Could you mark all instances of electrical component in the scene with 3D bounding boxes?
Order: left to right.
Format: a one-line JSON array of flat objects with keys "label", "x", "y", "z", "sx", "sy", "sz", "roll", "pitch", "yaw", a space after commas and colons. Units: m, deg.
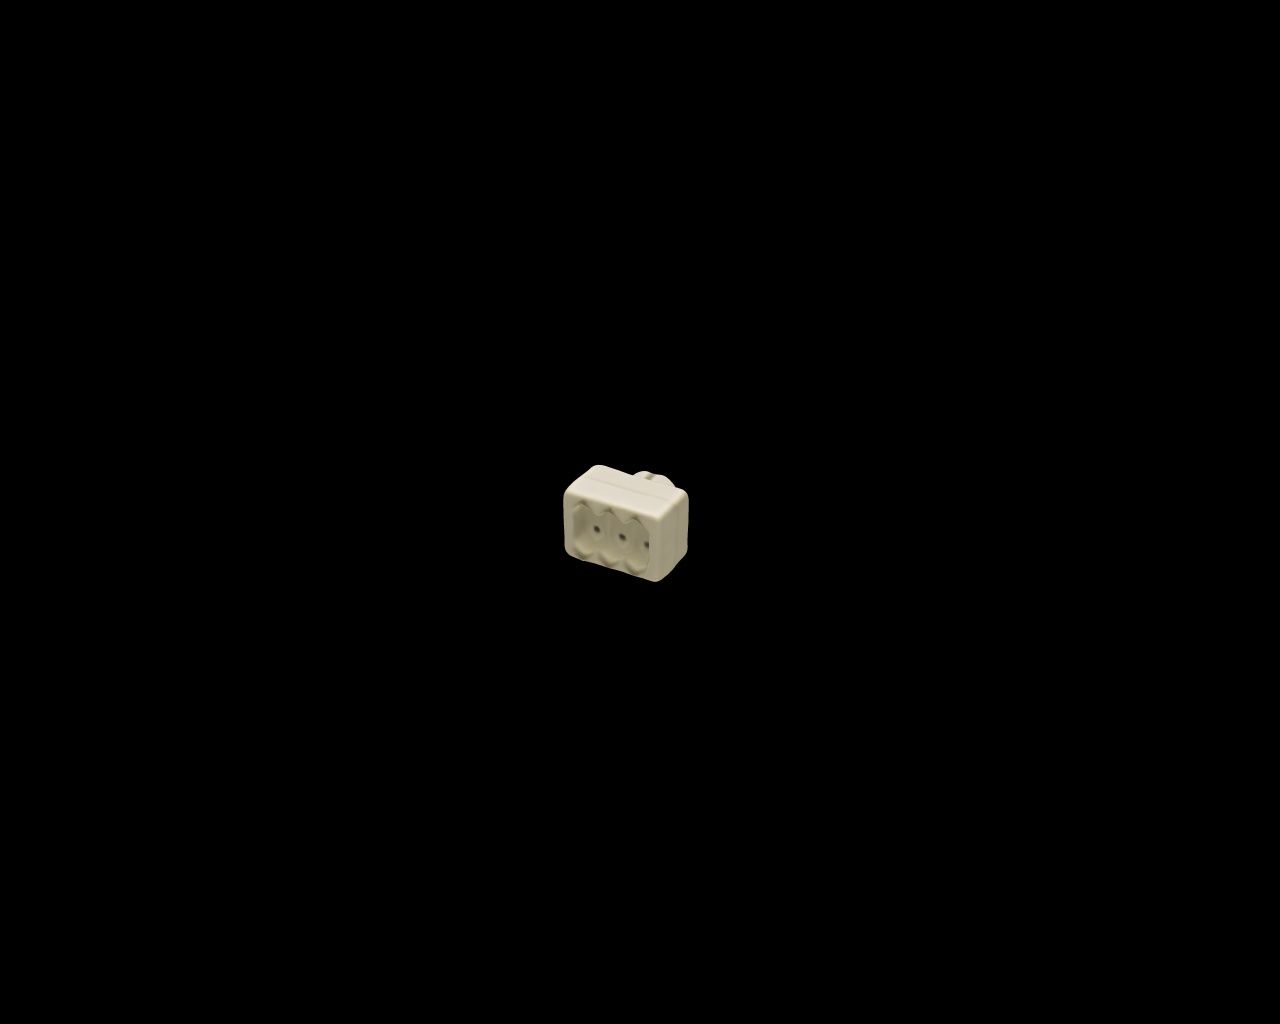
[{"label": "electrical component", "x": 0.001, "y": -0.003, "z": 0.650, "sx": 0.066, "sy": 0.047, "sz": 0.077, "roll": 17, "pitch": 36, "yaw": 24}]
